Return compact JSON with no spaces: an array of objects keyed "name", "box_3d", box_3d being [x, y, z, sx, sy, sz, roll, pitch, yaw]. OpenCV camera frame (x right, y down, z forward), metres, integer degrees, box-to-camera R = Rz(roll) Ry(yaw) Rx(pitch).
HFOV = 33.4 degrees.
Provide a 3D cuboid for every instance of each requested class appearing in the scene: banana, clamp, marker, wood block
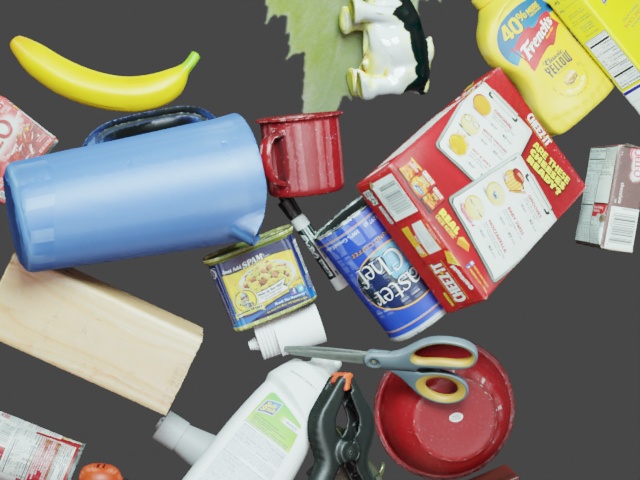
[{"name":"banana","box_3d":[-0.227,-0.170,1.121,0.197,0.037,0.069,5,74,-7]},{"name":"clamp","box_3d":[0.014,0.225,1.103,0.120,0.039,0.171,-6,86,-41]},{"name":"marker","box_3d":[-0.008,0.001,1.159,0.020,0.020,0.121,-35,96,-3]},{"name":"wood block","box_3d":[-0.233,0.093,1.107,0.206,0.091,0.090,26,90,-6]}]

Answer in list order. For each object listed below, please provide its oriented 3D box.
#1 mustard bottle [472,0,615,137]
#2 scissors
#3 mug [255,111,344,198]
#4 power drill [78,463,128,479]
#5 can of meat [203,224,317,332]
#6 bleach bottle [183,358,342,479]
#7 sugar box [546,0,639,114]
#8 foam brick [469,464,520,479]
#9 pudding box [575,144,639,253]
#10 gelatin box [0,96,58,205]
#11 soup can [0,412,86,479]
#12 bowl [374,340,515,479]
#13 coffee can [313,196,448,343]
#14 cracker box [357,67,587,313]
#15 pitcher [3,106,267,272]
[{"name":"mustard bottle","box_3d":[0.225,-0.211,1.148,0.096,0.058,0.191,-41,96,-9]},{"name":"scissors","box_3d":[0.069,0.139,1.120,0.202,0.016,0.096,-8,123,19]},{"name":"mug","box_3d":[-0.024,-0.088,1.108,0.093,0.117,0.081,-1,101,30]},{"name":"power drill","box_3d":[-0.177,0.338,1.144,0.187,0.057,0.184,6,93,-6]},{"name":"can of meat","box_3d":[-0.062,0.040,1.138,0.102,0.057,0.084,-22,97,-4]},{"name":"bleach bottle","box_3d":[-0.056,0.221,1.116,0.102,0.068,0.250,38,67,6]},{"name":"sugar box","box_3d":[0.328,-0.220,1.145,0.176,0.048,0.093,46,53,-5]},{"name":"foam brick","box_3d":[0.187,0.291,1.179,0.078,0.053,0.051,-21,96,-4]},{"name":"pudding box","box_3d":[0.314,-0.046,1.151,0.039,0.090,0.113,10,93,-5]},{"name":"gelatin box","box_3d":[-0.331,-0.093,1.116,0.073,0.030,0.089,39,89,-6]},{"name":"soup can","box_3d":[-0.306,0.228,1.120,0.102,0.068,0.068,23,91,-6]},{"name":"bowl","box_3d":[0.142,0.191,1.168,0.162,0.055,0.162,0,93,-6]},{"name":"coffee can","box_3d":[0.075,0.022,1.126,0.103,0.103,0.140,-38,96,-2]},{"name":"cracker box","box_3d":[0.158,-0.054,1.098,0.164,0.072,0.213,53,53,-7]},{"name":"pitcher","box_3d":[-0.185,-0.050,1.061,0.242,0.149,0.145,-11,101,-20]}]
